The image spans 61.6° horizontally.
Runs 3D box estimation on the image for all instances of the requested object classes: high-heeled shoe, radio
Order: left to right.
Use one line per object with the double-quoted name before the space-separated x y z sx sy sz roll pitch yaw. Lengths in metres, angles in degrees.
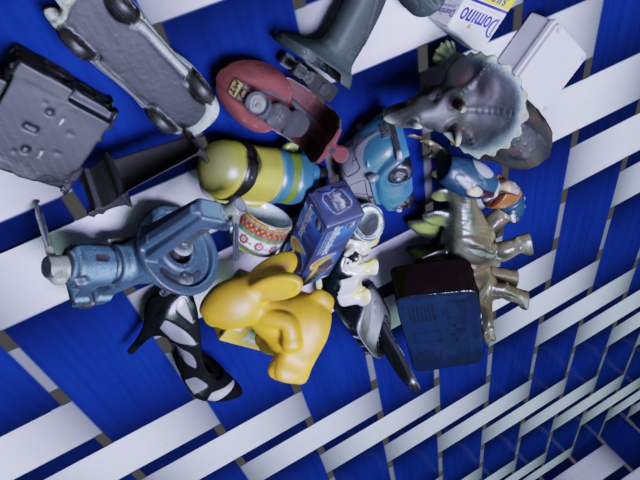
"high-heeled shoe" -0.173 0.156 0.821 0.145 0.086 0.248 -45 131 8
"radio" 0.204 0.132 0.915 0.131 0.073 0.229 -11 136 11

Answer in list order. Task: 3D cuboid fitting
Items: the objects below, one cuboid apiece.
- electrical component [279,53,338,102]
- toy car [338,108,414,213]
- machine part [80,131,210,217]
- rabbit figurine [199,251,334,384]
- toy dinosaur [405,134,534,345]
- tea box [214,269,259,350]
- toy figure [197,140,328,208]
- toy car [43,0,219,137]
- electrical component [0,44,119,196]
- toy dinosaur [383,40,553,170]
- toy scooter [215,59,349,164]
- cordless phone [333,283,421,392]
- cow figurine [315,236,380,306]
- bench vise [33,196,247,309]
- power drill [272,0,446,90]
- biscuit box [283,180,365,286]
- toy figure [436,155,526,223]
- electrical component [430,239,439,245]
"electrical component" -0.007 -0.195 0.658 0.094 0.063 0.021 24 109 -44
"toy car" 0.077 -0.104 0.772 0.103 0.109 0.161 -10 151 5
"machine part" -0.192 -0.078 0.586 0.139 0.084 0.039 -24 140 -8
"rabbit figurine" -0.072 0.099 0.730 0.173 0.122 0.162 23 113 -21
"toy dinosaur" 0.251 0.013 0.916 0.199 0.105 0.470 -15 122 4
"tea box" -0.081 0.123 0.864 0.169 0.068 0.098 27 107 -43
"toy figure" -0.070 -0.087 0.688 0.180 0.082 0.089 3 152 -32
"toy car" -0.186 -0.184 0.558 0.073 0.056 0.201 -37 136 8
"electrical component" -0.291 -0.122 0.539 0.134 0.058 0.115 25 107 -44
"toy dinosaur" 0.261 -0.159 0.770 0.404 0.192 0.131 16 117 -39
"toy scooter" -0.032 -0.142 0.633 0.183 0.135 0.075 19 114 -40
"cordless phone" 0.111 0.180 0.955 0.089 0.184 0.146 -32 136 0
"cow figurine" 0.042 0.036 0.879 0.098 0.068 0.167 -4 127 -17
"bench vise" -0.191 0.005 0.634 0.241 0.129 0.223 -27 153 32
"power drill" 0.034 -0.291 0.604 0.232 0.086 0.207 22 103 -45
"biscuit box" -0.002 -0.002 0.763 0.063 0.059 0.202 -20 158 -24
"toy figure" 0.245 -0.075 0.787 0.154 0.064 0.058 21 157 -17
"electrical component" 0.226 0.046 1.019 0.078 0.045 0.102 4 122 -37
